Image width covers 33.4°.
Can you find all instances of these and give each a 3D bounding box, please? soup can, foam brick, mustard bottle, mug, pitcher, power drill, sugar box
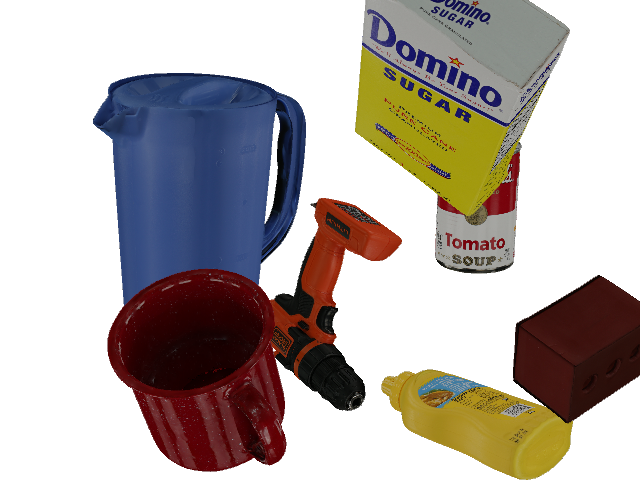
[{"bbox_3d":[0.129,-0.031,0.887,0.068,0.102,0.068,0,18,0],"label":"soup can"},{"bbox_3d":[0.169,0.069,0.685,0.078,0.053,0.051,-27,42,-26],"label":"foam brick"},{"bbox_3d":[0.136,0.166,1.023,0.192,0.058,0.096,17,23,41],"label":"mustard bottle"},{"bbox_3d":[-0.057,0.082,0.601,0.093,0.081,0.117,-35,49,-24],"label":"mug"},{"bbox_3d":[-0.097,-0.014,0.885,0.149,0.243,0.145,5,21,6],"label":"pitcher"},{"bbox_3d":[0.014,0.063,1.128,0.057,0.188,0.185,12,19,-43],"label":"power drill"},{"bbox_3d":[0.067,-0.081,0.572,0.093,0.048,0.176,37,-12,12],"label":"sugar box"}]
